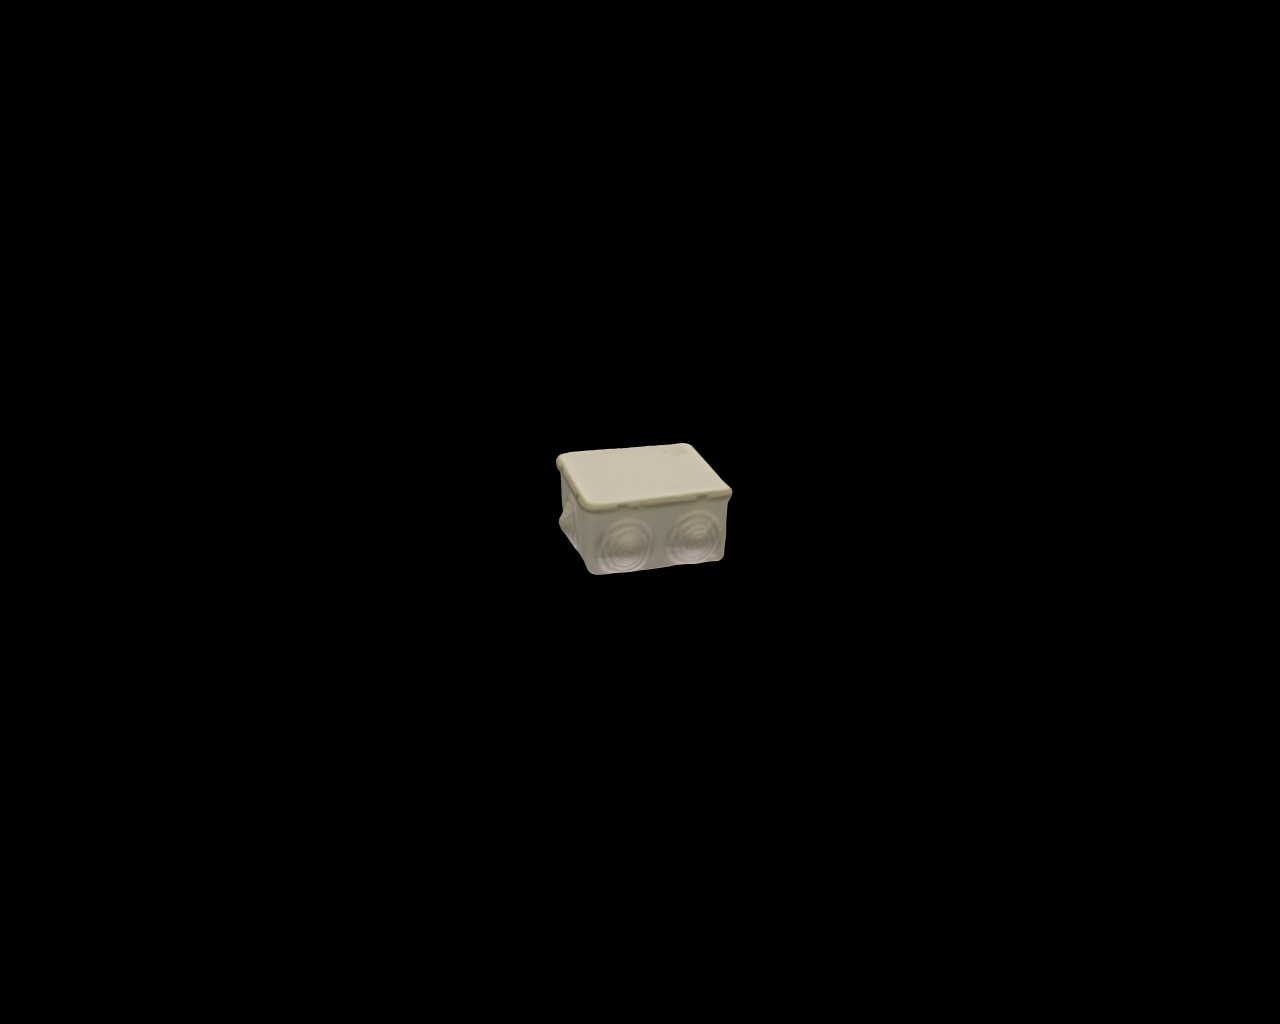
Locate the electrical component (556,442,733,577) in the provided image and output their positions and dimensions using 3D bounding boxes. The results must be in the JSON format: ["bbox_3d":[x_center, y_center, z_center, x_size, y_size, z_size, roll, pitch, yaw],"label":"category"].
[{"bbox_3d":[0.001,-0.003,0.650,0.100,0.048,0.100,-6,24,-14],"label":"electrical component"}]
